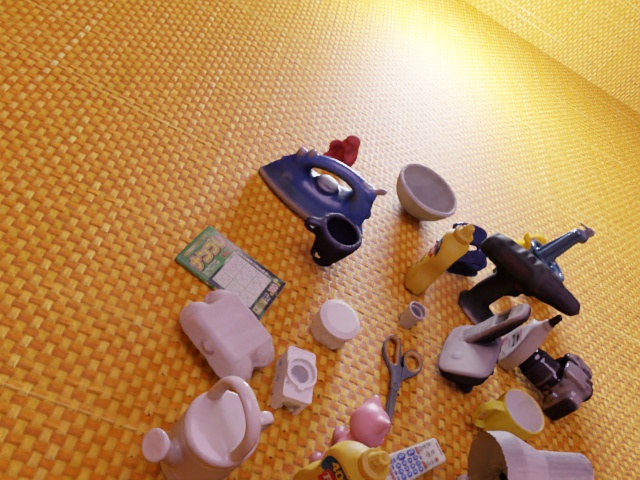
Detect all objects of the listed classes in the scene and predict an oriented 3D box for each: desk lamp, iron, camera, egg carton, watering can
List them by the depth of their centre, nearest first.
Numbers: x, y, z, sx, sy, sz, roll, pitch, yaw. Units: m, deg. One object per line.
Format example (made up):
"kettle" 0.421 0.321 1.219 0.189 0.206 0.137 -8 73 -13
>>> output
"watering can" -0.132 0.244 0.718 0.101 0.193 0.173 48 42 11
"egg carton" -0.145 0.150 0.888 0.150 0.069 0.107 48 42 11
"desk lamp" 0.300 0.382 0.892 0.204 0.213 0.118 15 46 -24
"iron" 0.008 -0.117 1.181 0.258 0.141 0.119 33 41 -7
"camera" 0.501 0.281 1.212 0.137 0.100 0.143 44 41 6

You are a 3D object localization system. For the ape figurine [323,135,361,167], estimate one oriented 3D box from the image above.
"ape figurine" 0.062 -0.211 1.340 0.076 0.092 0.077 11 48 -28

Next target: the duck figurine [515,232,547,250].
"duck figurine" 0.555 0.024 1.490 0.104 0.086 0.078 45 42 7

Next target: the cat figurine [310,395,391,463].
"cat figurine" 0.059 0.300 0.864 0.067 0.117 0.128 44 41 6

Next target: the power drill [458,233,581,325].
"power drill" 0.402 0.108 1.213 0.076 0.208 0.229 -20 67 -44

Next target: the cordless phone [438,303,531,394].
"cordless phone" 0.318 0.196 1.093 0.094 0.185 0.148 38 41 -1

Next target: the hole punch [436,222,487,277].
"hole punch" 0.342 0.023 1.334 0.109 0.091 0.101 12 48 -28

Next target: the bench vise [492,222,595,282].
"bench vise" 0.535 0.050 1.352 0.208 0.219 0.121 -19 66 -44

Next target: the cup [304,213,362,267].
"cup" 0.010 0.004 1.110 0.118 0.094 0.091 22 44 -18

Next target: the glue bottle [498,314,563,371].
"glue bottle" 0.434 0.200 1.181 0.037 0.173 0.078 30 42 -9

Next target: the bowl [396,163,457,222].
"bowl" 0.245 -0.103 1.389 0.168 0.074 0.167 20 45 -20
